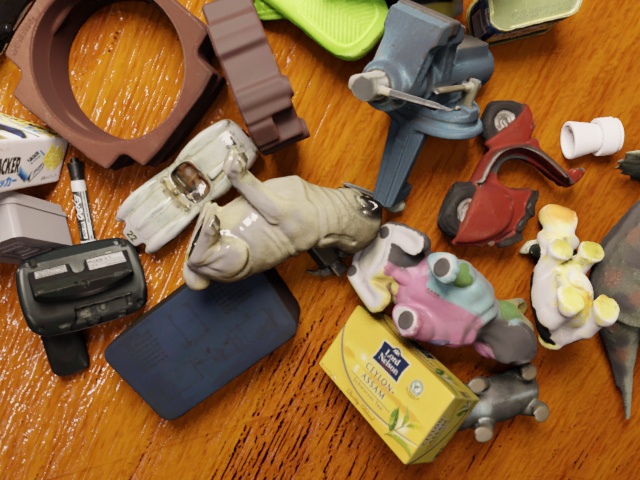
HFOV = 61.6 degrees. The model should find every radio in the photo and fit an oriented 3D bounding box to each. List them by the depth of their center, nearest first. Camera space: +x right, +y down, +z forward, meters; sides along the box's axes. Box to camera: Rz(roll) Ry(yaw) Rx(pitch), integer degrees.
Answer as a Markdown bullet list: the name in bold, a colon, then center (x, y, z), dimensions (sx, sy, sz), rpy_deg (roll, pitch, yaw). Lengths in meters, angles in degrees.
- **radio**: center (-0.143, 0.115, 0.685), dimensions (0.229, 0.073, 0.131), rpy_deg (-36, 98, 9)

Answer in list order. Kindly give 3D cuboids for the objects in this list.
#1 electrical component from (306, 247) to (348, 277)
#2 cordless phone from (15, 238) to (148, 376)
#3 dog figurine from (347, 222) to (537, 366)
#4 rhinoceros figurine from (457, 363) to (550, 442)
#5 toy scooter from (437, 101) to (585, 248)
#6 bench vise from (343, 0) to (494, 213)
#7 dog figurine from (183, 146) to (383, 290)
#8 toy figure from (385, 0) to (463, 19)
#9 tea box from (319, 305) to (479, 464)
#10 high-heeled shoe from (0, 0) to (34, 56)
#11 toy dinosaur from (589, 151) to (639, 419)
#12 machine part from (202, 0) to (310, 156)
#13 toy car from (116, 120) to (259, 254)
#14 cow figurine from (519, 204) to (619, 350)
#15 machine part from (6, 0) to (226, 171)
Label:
- **electrical component**: center (0.000, -0.002, 0.674), dimensions (0.102, 0.045, 0.078), rpy_deg (45, 71, -9)
- **cordless phone**: center (-0.293, 0.096, 0.688), dimensions (0.146, 0.089, 0.184), rpy_deg (-15, 129, -26)
- **dog figurine**: center (0.162, 0.075, 0.657), dimensions (0.219, 0.192, 0.108), rpy_deg (25, 99, -38)
- **rhinoceros figurine**: center (0.189, 0.204, 0.676), dimensions (0.190, 0.112, 0.073), rpy_deg (-13, 84, -8)
- **toy scooter**: center (0.229, -0.063, 0.636), dimensions (0.135, 0.075, 0.183), rpy_deg (23, 97, 1)
- **bench vise**: center (0.101, -0.124, 0.583), dimensions (0.129, 0.223, 0.240), rpy_deg (29, 128, 18)
- **dog figurine**: center (-0.037, 0.002, 0.598), dimensions (0.190, 0.121, 0.172), rpy_deg (25, 107, -18)
- **toy figure**: center (0.096, -0.309, 0.594), dimensions (0.089, 0.082, 0.180), rpy_deg (-22, 104, 17)
- **tea box**: center (0.088, 0.167, 0.638), dimensions (0.068, 0.170, 0.098), rpy_deg (22, 103, -45)
- **high-heeled shoe**: center (-0.383, -0.319, 0.630), dimensions (0.145, 0.086, 0.248), rpy_deg (3, 81, 34)
- **toy dinosaur**: center (0.396, 0.022, 0.631), dimensions (0.192, 0.131, 0.404), rpy_deg (27, 105, 10)
- **machine part**: center (-0.066, -0.176, 0.580), dimensions (0.056, 0.179, 0.179), rpy_deg (-22, 99, 2)
- **toy car**: center (-0.164, -0.064, 0.659), dimensions (0.202, 0.056, 0.073), rpy_deg (-40, 97, 8)
- **cow figurine**: center (0.283, 0.042, 0.638), dimensions (0.068, 0.167, 0.098), rpy_deg (11, 141, -4)
- **machine part**: center (-0.229, -0.198, 0.623), dimensions (0.201, 0.087, 0.201), rpy_deg (39, 101, -5)
